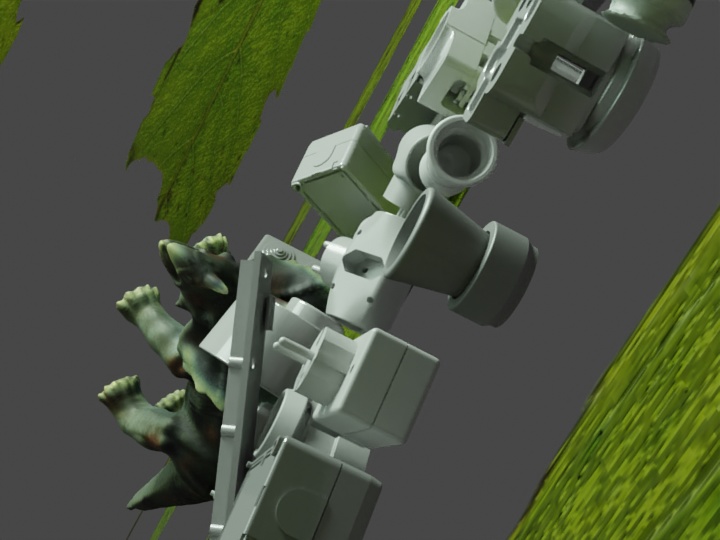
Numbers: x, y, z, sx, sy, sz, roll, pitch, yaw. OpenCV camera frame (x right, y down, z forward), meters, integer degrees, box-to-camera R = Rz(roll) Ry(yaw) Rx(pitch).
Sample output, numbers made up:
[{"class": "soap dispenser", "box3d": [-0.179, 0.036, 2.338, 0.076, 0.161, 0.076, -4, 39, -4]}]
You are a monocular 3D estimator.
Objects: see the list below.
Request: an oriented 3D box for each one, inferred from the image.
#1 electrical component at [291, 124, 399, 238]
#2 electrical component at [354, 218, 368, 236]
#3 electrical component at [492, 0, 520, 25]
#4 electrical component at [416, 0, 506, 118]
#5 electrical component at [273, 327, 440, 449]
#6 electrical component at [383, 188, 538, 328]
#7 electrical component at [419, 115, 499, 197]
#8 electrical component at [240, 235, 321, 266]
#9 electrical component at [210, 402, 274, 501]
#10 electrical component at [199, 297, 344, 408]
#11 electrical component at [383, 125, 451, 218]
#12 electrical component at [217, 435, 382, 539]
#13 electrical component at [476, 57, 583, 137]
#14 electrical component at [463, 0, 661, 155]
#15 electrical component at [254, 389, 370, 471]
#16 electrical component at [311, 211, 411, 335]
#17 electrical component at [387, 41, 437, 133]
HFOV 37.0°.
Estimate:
[{"class": "electrical component", "box3d": [0.001, -0.069, 0.906, 0.062, 0.096, 0.061, -15, 40, 40]}, {"class": "electrical component", "box3d": [0.010, -0.021, 0.866, 0.035, 0.035, 0.061, -65, 5, -20]}, {"class": "electrical component", "box3d": [0.113, -0.197, 0.759, 0.040, 0.040, 0.078, -59, 8, 25]}, {"class": "electrical component", "box3d": [0.078, -0.155, 0.787, 0.050, 0.056, 0.089, -55, 11, 49]}, {"class": "electrical component", "box3d": [-0.009, 0.054, 0.556, 0.047, 0.077, 0.066, -65, 7, -16]}, {"class": "electrical component", "box3d": [0.044, -0.005, 0.475, 0.045, 0.055, 0.045, -61, 7, 13]}, {"class": "electrical component", "box3d": [0.059, -0.068, 0.674, 0.044, 0.044, 0.065, -64, 2, -8]}, {"class": "electrical component", "box3d": [-0.066, 0.025, 0.978, 0.048, 0.100, 0.099, -59, -7, -40]}, {"class": "electrical component", "box3d": [-0.050, 0.125, 0.684, 0.061, 0.061, 0.096, -64, -1, -6]}, {"class": "electrical component", "box3d": [-0.043, 0.053, 0.700, 0.060, 0.108, 0.108, -58, 6, -8]}, {"class": "electrical component", "box3d": [0.042, -0.061, 0.752, 0.079, 0.043, 0.077, -62, 7, 10]}, {"class": "electrical component", "box3d": [-0.032, 0.126, 0.518, 0.061, 0.061, 0.096, -67, 8, -24]}, {"class": "electrical component", "box3d": [0.086, -0.092, 0.533, 0.040, 0.046, 0.040, -61, 7, 14]}, {"class": "electrical component", "box3d": [0.088, -0.084, 0.453, 0.078, 0.057, 0.058, -61, 7, 13]}, {"class": "electrical component", "box3d": [-0.026, 0.097, 0.603, 0.048, 0.055, 0.066, -57, 9, 39]}, {"class": "electrical component", "box3d": [0.000, 0.000, 0.726, 0.079, 0.043, 0.077, 19, 79, 39]}, {"class": "electrical component", "box3d": [0.067, -0.150, 0.872, 0.089, 0.050, 0.055, -52, 13, 56]}]
